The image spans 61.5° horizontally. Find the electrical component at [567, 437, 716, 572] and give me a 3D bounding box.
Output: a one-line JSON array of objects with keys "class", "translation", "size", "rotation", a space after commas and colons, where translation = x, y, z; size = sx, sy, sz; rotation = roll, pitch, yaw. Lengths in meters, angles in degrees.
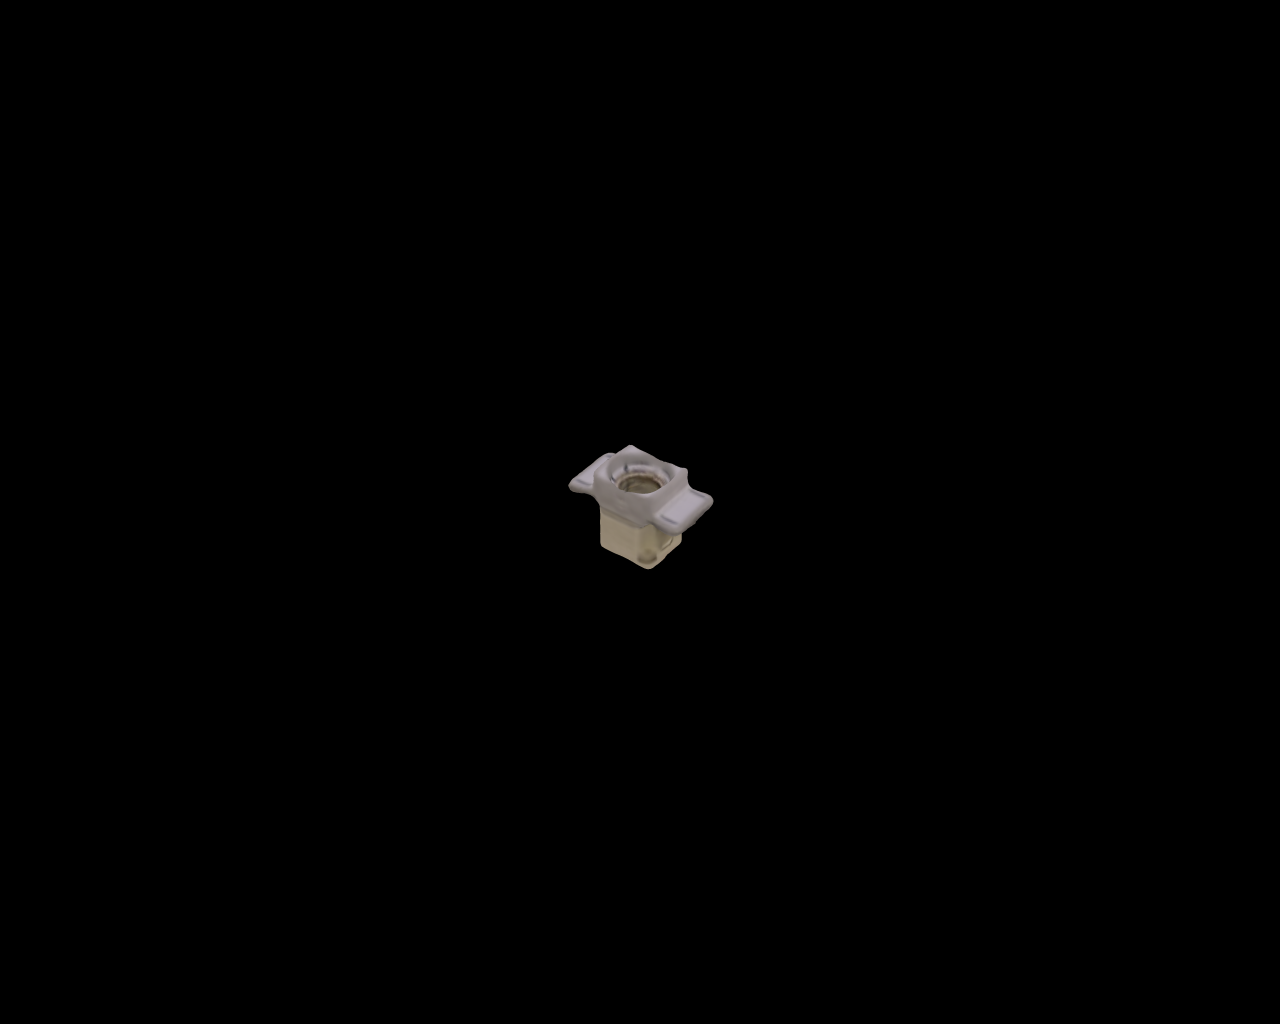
[{"class": "electrical component", "translation": [0.001, -0.003, 0.650], "size": [0.081, 0.063, 0.042], "rotation": [26, 46, 28]}]
